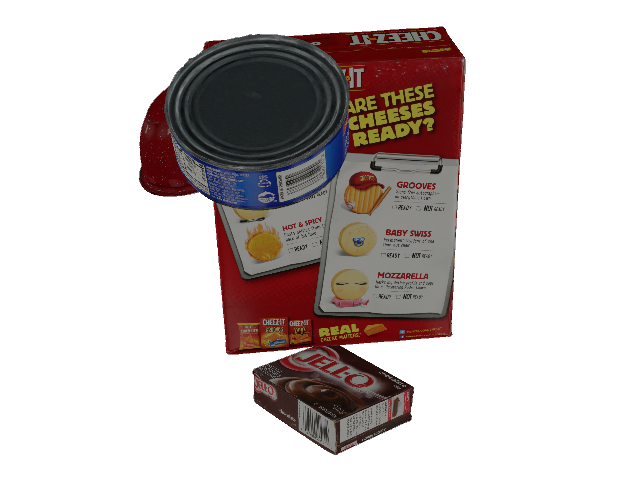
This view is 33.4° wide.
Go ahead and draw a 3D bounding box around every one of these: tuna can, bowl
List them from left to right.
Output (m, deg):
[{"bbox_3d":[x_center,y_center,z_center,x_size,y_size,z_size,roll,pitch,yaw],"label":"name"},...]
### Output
[{"bbox_3d":[-0.101,-0.109,0.947,0.162,0.055,0.162,-20,32,13],"label":"bowl"},{"bbox_3d":[-0.028,-0.056,0.503,0.086,0.086,0.034,0,-37,3],"label":"tuna can"}]

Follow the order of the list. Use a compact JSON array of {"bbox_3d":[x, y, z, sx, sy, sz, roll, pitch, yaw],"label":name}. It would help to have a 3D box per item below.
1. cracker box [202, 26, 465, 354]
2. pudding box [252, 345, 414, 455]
[{"bbox_3d":[0.009,-0.031,0.728,0.164,0.214,0.072,-4,30,-4],"label":"cracker box"},{"bbox_3d":[0.010,0.132,0.915,0.089,0.039,0.114,-18,31,-36],"label":"pudding box"}]
